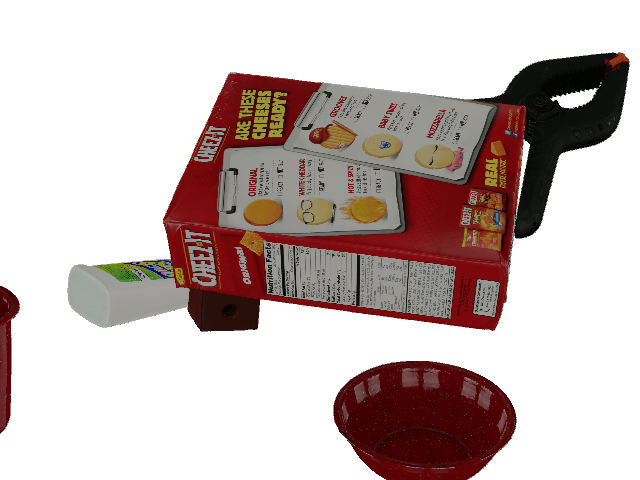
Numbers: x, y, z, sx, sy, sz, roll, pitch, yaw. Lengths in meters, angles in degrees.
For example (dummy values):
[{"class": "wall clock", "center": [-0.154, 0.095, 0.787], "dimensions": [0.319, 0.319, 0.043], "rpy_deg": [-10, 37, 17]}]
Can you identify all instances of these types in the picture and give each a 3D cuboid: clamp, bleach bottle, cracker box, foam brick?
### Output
[{"class": "clamp", "center": [0.174, -0.088, 0.839], "dimensions": [0.209, 0.036, 0.165], "rpy_deg": [-25, 52, -19]}, {"class": "bleach bottle", "center": [-0.213, 0.058, 1.466], "dimensions": [0.250, 0.068, 0.103], "rpy_deg": [-10, 26, -44]}, {"class": "cracker box", "center": [0.023, -0.030, 0.714], "dimensions": [0.214, 0.072, 0.164], "rpy_deg": [7, 44, 9]}, {"class": "foam brick", "center": [-0.081, 0.032, 0.907], "dimensions": [0.053, 0.078, 0.051], "rpy_deg": [0, 15, -19]}]

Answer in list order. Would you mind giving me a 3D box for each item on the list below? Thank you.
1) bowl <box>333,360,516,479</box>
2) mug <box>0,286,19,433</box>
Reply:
[{"class": "bowl", "center": [0.092, 0.173, 0.956], "dimensions": [0.162, 0.055, 0.162], "rpy_deg": [0, 27, 0]}, {"class": "mug", "center": [-0.237, 0.079, 0.634], "dimensions": [0.093, 0.081, 0.117], "rpy_deg": [20, 24, 36]}]
